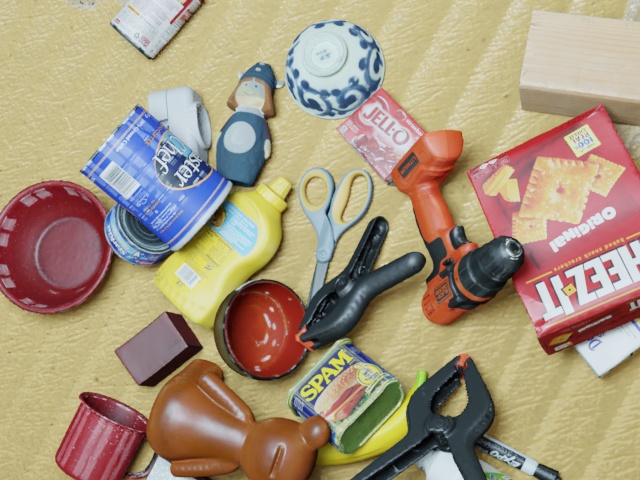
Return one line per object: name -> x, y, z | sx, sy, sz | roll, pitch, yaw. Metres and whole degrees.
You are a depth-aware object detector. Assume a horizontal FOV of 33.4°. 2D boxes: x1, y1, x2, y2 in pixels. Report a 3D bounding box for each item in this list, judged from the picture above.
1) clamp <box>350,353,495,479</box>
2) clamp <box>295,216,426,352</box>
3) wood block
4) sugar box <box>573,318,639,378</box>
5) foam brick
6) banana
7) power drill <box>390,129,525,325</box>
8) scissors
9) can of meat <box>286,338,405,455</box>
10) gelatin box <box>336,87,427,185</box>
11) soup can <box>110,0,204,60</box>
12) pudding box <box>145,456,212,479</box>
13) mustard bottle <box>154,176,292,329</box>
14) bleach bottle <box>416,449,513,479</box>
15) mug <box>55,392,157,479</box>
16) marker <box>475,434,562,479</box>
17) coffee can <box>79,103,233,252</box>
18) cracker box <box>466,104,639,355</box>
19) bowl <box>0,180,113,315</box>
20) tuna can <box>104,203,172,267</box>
clamp -> 0.134, 0.205, 1.096 | 0.165, 0.036, 0.209 | 8, 46, 30
clamp -> 0.037, 0.048, 1.187 | 0.171, 0.120, 0.039 | -41, 115, 10
wood block -> 0.326, -0.180, 1.151 | 0.206, 0.090, 0.091 | 10, 82, 15
sugar box -> 0.338, 0.058, 1.129 | 0.176, 0.048, 0.093 | -38, 71, 8
foam brick -> -0.186, 0.127, 1.237 | 0.078, 0.051, 0.053 | -37, 75, 5
banana -> 0.039, 0.213, 1.180 | 0.198, 0.037, 0.069 | -23, 48, 6
power drill -> 0.142, -0.019, 1.133 | 0.057, 0.185, 0.188 | -4, 69, -24
scissors -> -0.008, 0.002, 1.236 | 0.096, 0.016, 0.202 | 28, 88, 18
can of meat -> 0.029, 0.170, 1.154 | 0.102, 0.057, 0.084 | -44, 51, -13
gelatin box -> 0.074, -0.120, 1.230 | 0.073, 0.030, 0.089 | -42, 74, 3
soup can -> -0.199, -0.279, 1.303 | 0.068, 0.068, 0.102 | 42, 92, 16
pudding box -> -0.154, 0.308, 1.205 | 0.114, 0.039, 0.090 | 28, 88, 18
mustard bottle -> -0.101, 0.003, 1.234 | 0.191, 0.058, 0.096 | -50, 56, 1
bleach bottle -> 0.207, 0.285, 1.103 | 0.251, 0.102, 0.068 | 31, 94, 25
mug -> -0.239, 0.235, 1.220 | 0.117, 0.093, 0.081 | 26, 92, -20
marker -> 0.202, 0.231, 1.144 | 0.121, 0.020, 0.020 | 26, 87, 16
coffee can -> -0.184, -0.070, 1.201 | 0.140, 0.103, 0.103 | 41, 91, -11
cracker box -> 0.267, -0.013, 1.114 | 0.164, 0.072, 0.214 | -26, 60, 13
bowl -> -0.314, 0.012, 1.285 | 0.162, 0.055, 0.162 | -2, 80, 13
tuna can -> -0.206, -0.014, 1.248 | 0.034, 0.085, 0.086 | -38, 70, 45
